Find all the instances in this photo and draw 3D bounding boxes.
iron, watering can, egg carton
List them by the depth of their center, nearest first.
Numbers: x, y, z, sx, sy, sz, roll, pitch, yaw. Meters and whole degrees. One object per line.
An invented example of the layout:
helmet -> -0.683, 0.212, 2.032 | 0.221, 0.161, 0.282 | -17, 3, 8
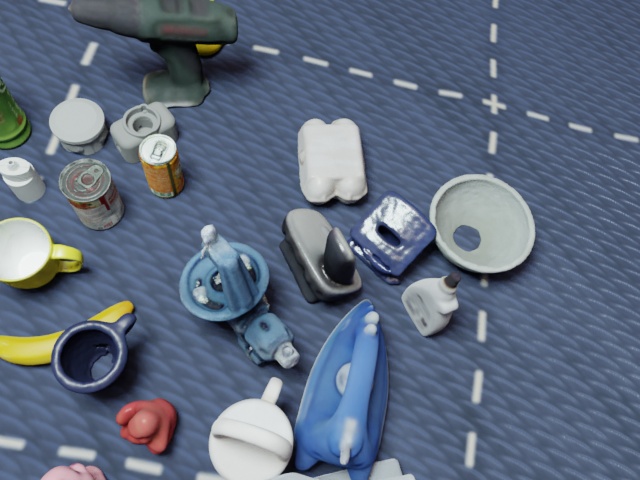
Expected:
watering can -> -0.082, 0.251, 0.684 | 0.101, 0.194, 0.173 | 1, 67, -7
iron -> 0.046, 0.181, 0.759 | 0.118, 0.141, 0.258 | 15, 66, -1
egg carton -> 0.018, -0.128, 0.923 | 0.107, 0.069, 0.150 | -3, 68, -9

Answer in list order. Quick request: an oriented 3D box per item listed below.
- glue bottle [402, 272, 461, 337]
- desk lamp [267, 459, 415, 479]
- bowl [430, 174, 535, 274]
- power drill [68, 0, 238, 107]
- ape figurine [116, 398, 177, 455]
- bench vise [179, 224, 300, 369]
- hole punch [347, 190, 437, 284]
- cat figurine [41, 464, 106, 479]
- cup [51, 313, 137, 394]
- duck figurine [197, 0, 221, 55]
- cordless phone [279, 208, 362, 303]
glue bottle -> 0.163, 0.080, 0.800 | 0.037, 0.173, 0.078 | -22, 72, -16
desk lamp -> 0.028, 0.317, 0.661 | 0.203, 0.213, 0.118 | -11, 69, -12
bowl -> 0.246, -0.015, 0.905 | 0.167, 0.074, 0.167 | 3, 67, -7
power drill -> -0.241, -0.294, 0.880 | 0.230, 0.208, 0.075 | -9, 69, -11
ape figurine -> -0.220, 0.235, 0.727 | 0.076, 0.092, 0.077 | -29, 74, -18
bench vise -> -0.094, 0.066, 0.745 | 0.207, 0.219, 0.122 | 30, 67, 6
hole punch -> 0.108, -0.003, 0.872 | 0.108, 0.091, 0.101 | 42, 69, 10
cat figurine -> -0.277, 0.308, 0.675 | 0.127, 0.117, 0.067 | 23, 66, 2
cup -> -0.282, 0.149, 0.752 | 0.091, 0.095, 0.118 | 38, 68, 9
duck figurine -> -0.201, -0.381, 0.989 | 0.077, 0.086, 0.104 | 7, 67, -5
cordless phone -> 0.007, 0.003, 0.804 | 0.094, 0.185, 0.147 | -27, 73, -17
